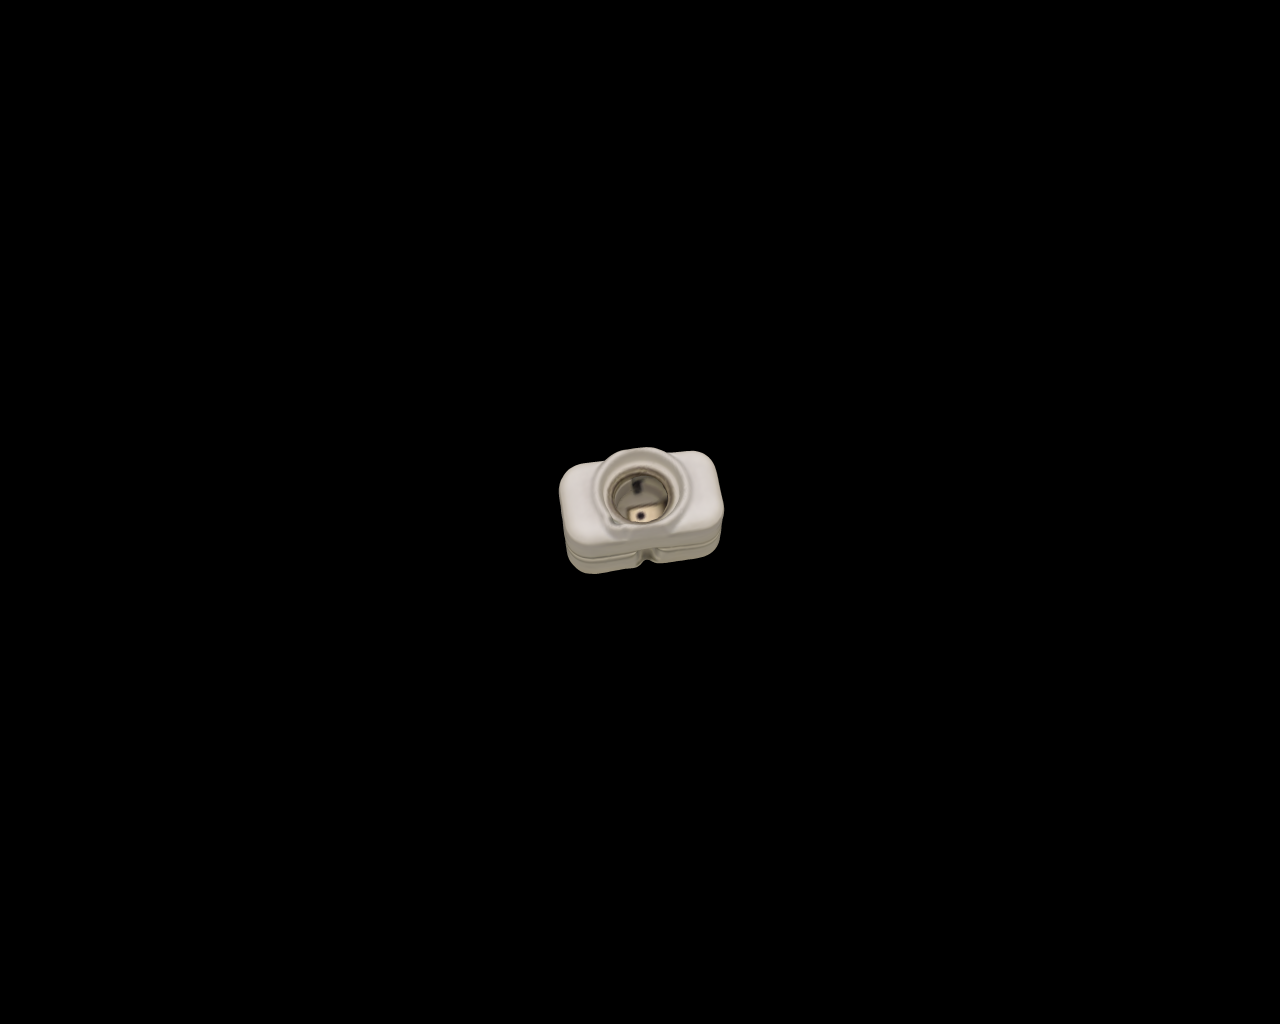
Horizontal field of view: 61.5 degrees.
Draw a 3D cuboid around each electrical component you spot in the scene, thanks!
[{"bbox_3d":[0.001,-0.003,0.650,0.095,0.054,0.059,-8,-23,-3],"label":"electrical component"}]
